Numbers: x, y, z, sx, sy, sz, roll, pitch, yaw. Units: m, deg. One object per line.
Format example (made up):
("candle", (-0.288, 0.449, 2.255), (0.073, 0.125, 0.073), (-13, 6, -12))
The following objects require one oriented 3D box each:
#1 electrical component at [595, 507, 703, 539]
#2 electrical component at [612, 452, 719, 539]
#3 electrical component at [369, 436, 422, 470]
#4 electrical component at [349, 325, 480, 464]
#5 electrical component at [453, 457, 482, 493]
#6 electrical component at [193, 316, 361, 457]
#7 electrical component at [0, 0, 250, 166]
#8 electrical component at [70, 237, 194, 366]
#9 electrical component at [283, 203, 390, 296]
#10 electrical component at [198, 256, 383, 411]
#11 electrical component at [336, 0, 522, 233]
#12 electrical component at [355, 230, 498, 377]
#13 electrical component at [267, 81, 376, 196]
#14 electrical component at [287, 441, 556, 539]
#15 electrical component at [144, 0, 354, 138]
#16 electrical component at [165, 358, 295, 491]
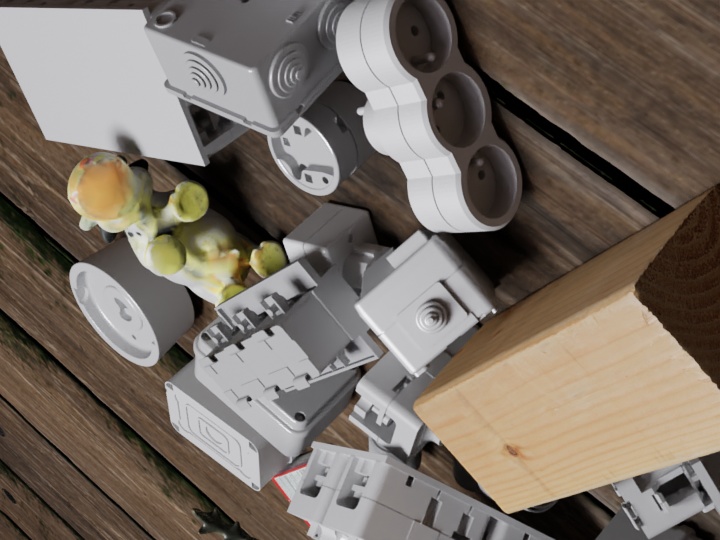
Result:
("electrical component", (0.182, 0.217, 0.685), (0.057, 0.078, 0.113), (19, 137, 41))
("electrical component", (0.170, 0.111, 0.591), (0.042, 0.064, 0.081), (58, -172, -12))
("electrical component", (0.027, 0.122, 0.800), (0.040, 0.040, 0.078), (29, 142, 27))
("electrical component", (0.045, 0.073, 0.684), (0.056, 0.089, 0.050), (36, 145, 18))
("electrical component", (0.081, 0.116, 0.728), (0.045, 0.045, 0.055), (16, 135, 39))
("electrical component", (-0.064, 0.075, 0.822), (0.113, 0.078, 0.057), (39, 149, 14))
("electrical component", (-0.161, -0.140, 0.728), (0.186, 0.060, 0.105), (13, 133, 41))
("electrical component", (-0.190, 0.022, 0.926), (0.108, 0.060, 0.108), (30, 143, 26))
("electrical component", (0.000, 0.000, 0.700), (0.077, 0.047, 0.065), (14, 135, 38))
("electrical component", (-0.051, 0.047, 0.700), (0.078, 0.063, 0.121), (50, 145, -9))
("electrical component", (0.027, -0.082, 0.580), (0.074, 0.052, 0.138), (-1, 124, 50))
("electrical component", (0.036, 0.013, 0.618), (0.061, 0.062, 0.096), (49, -170, -2))
("electrical component", (-0.019, -0.080, 0.640), (0.055, 0.047, 0.055), (30, 143, 26))
("electrical component", (0.055, 0.185, 0.728), (0.186, 0.060, 0.105), (30, 164, -23))
("electrical component", (-0.056, -0.130, 0.586), (0.100, 0.099, 0.048), (26, 154, 30))
("electrical component", (-0.110, 0.128, 0.946), (0.113, 0.057, 0.078), (32, 143, 24))
